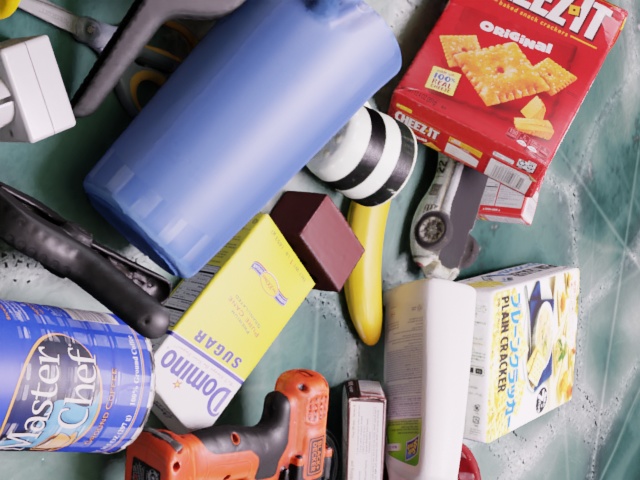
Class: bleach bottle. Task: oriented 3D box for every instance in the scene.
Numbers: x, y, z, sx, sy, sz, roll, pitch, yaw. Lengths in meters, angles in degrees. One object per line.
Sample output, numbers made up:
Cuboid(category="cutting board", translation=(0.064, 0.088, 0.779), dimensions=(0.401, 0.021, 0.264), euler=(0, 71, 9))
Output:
Cuboid(category="bleach bottle", translation=(0.095, 0.167, 1.007), dimensions=(0.068, 0.103, 0.251), euler=(14, 72, -24))

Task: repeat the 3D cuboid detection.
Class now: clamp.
Cuboid(category="clamp", translation=(-0.170, 0.012, 0.735), dimensions=(0.171, 0.120, 0.039), euler=(31, 88, -19))
Cuboid(category="clamp", translation=(-0.119, -0.199, 0.748), dimensions=(0.210, 0.036, 0.164), euler=(-28, 118, -5))

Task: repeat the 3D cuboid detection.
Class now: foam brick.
Cuboid(category="foam brick", translation=(-0.006, 0.001, 0.953), dimensions=(0.051, 0.053, 0.078), euler=(-55, 129, -27))

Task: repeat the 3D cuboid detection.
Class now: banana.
Cuboid(category="banana", translation=(0.051, 0.001, 1.024), dimensions=(0.069, 0.037, 0.198), euler=(16, 83, -44))

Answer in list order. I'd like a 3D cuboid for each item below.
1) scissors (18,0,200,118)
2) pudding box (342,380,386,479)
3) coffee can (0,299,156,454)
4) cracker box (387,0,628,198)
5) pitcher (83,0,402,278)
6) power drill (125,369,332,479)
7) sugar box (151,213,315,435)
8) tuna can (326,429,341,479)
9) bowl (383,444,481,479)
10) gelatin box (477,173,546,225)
Cuboid(category="scissors", translation=(-0.169, -0.136, 0.798), dimensions=(0.201, 0.016, 0.096), euler=(-2, 95, -46))
Cuboid(category="pudding box", translation=(0.041, 0.194, 0.998), dimensions=(0.039, 0.090, 0.113), euler=(0, 93, -1))
Cuboid(category="coffee can", translation=(-0.198, 0.093, 0.728), dimensions=(0.140, 0.103, 0.103), euler=(13, 85, -46))
Cuboid(category="cracker box", translation=(0.186, -0.171, 1.056), dimensions=(0.213, 0.164, 0.072), euler=(-58, 171, -24))
Cuboid(category="pitcher", translation=(-0.062, -0.090, 0.818), dimensions=(0.242, 0.145, 0.149), euler=(-49, 136, -12))
Cuboid(category="power drill", translation=(-0.069, 0.205, 0.859), dimensions=(0.187, 0.057, 0.184), euler=(-7, 105, -47))
Cuboid(category="sugar box", translation=(-0.083, 0.069, 0.886), dimensions=(0.176, 0.048, 0.093), euler=(-56, 130, -28))
Cuboid(category="tuna can", translation=(-0.020, 0.208, 0.974), dimensions=(0.085, 0.034, 0.086), euler=(-7, 100, -46))
Cuboid(category="bowl", translation=(0.097, 0.275, 1.087), dimensions=(0.161, 0.055, 0.162), euler=(-6, 98, -46))
Cuboid(category="gelatin box", translation=(0.201, -0.064, 1.147), dimensions=(0.030, 0.073, 0.089), euler=(36, 67, -50))
